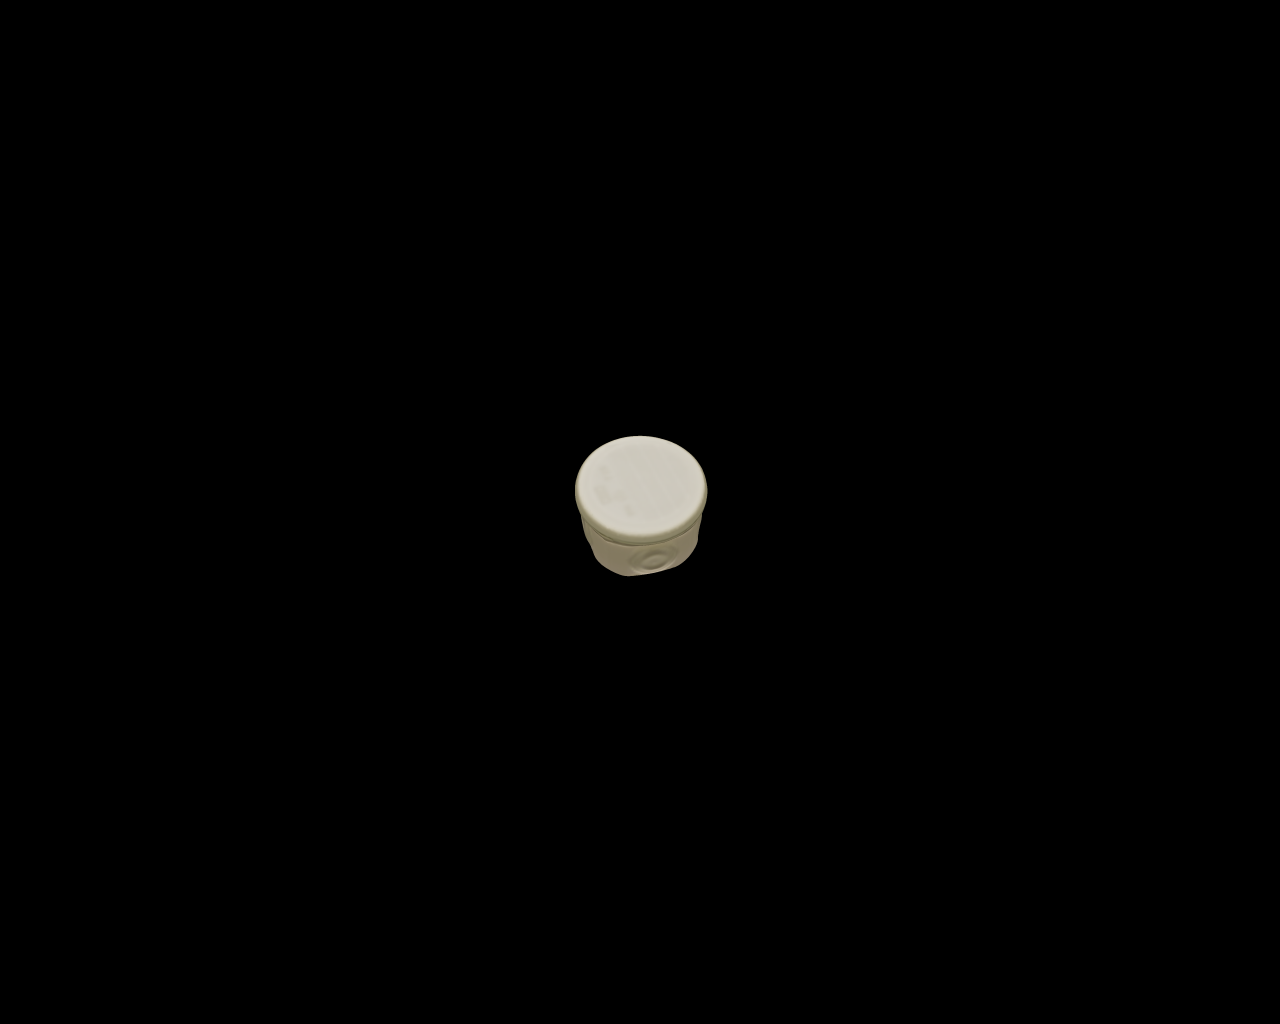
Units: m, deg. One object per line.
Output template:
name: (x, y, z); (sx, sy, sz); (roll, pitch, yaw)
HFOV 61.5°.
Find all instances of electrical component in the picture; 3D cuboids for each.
electrical component: (0.001, -0.003, 0.650); (0.080, 0.080, 0.050); (0, -37, 0)
